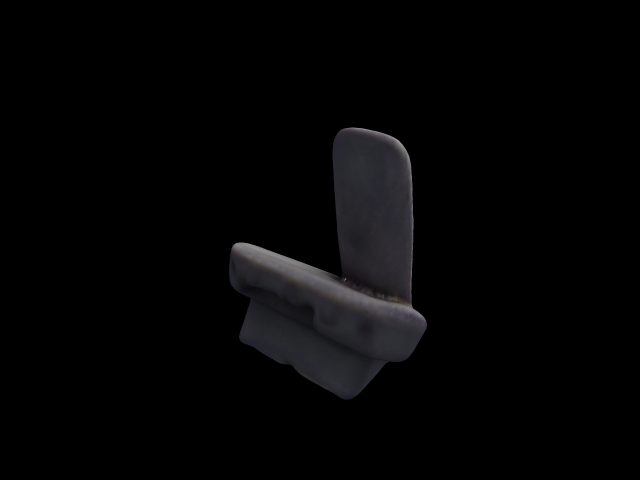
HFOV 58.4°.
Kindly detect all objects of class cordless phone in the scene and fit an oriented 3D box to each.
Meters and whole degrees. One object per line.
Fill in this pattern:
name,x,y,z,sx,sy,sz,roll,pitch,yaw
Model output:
cordless phone,0.004,0.001,0.400,0.147,0.185,0.094,18,36,27
